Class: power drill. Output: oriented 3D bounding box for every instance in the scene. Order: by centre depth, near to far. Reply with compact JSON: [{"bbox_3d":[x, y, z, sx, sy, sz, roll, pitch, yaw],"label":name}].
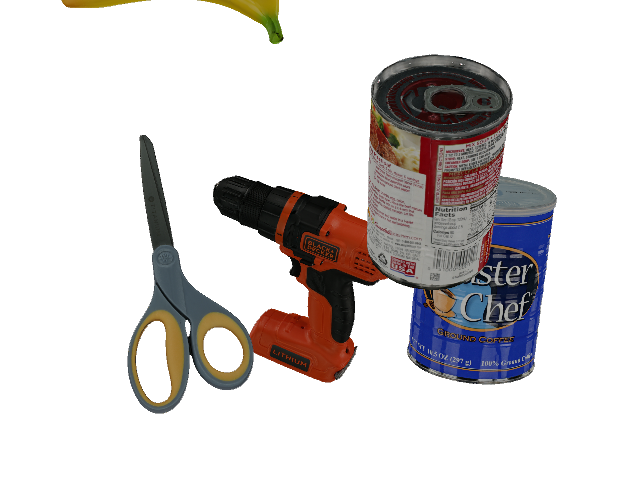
[{"bbox_3d":[-0.023,0.037,1.009,0.184,0.188,0.057,22,43,15],"label":"power drill"}]

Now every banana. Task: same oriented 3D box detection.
[{"bbox_3d":[-0.114,-0.206,0.870,0.198,0.069,0.037,11,-41,16],"label":"banana"}]

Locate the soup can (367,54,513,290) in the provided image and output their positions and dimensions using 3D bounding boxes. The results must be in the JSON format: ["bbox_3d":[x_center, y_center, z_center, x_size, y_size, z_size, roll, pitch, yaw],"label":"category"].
[{"bbox_3d":[0.058,-0.033,0.543,0.068,0.102,0.068,0,41,0],"label":"soup can"}]

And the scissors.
[{"bbox_3d":[-0.091,0.023,0.757,0.096,0.202,0.016,5,-17,-4],"label":"scissors"}]

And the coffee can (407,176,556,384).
[{"bbox_3d":[0.124,0.027,0.836,0.103,0.140,0.103,3,17,-1],"label":"coffee can"}]
